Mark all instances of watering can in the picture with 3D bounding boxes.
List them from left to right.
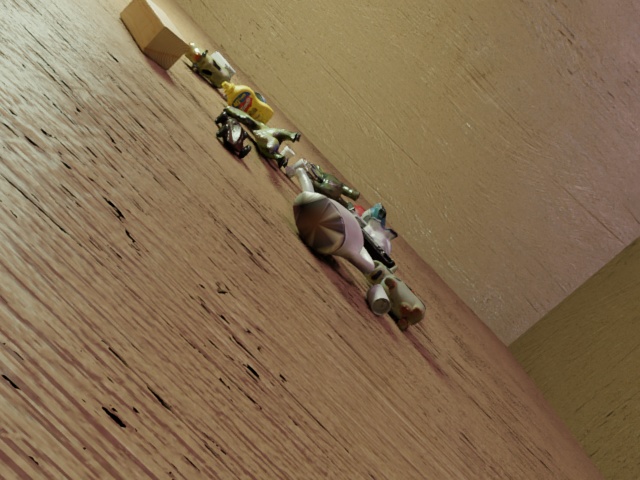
[{"bbox_3d":[0.004,-0.061,1.203,0.352,0.103,0.223,53,12,21],"label":"watering can"}]

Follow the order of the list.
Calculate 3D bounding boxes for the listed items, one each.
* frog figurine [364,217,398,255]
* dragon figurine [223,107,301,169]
[{"bbox_3d":[0.170,0.022,1.663,0.135,0.121,0.163,51,42,-27],"label":"frog figurine"},{"bbox_3d":[-0.191,-0.325,1.550,0.243,0.121,0.412,30,8,3],"label":"dragon figurine"}]
